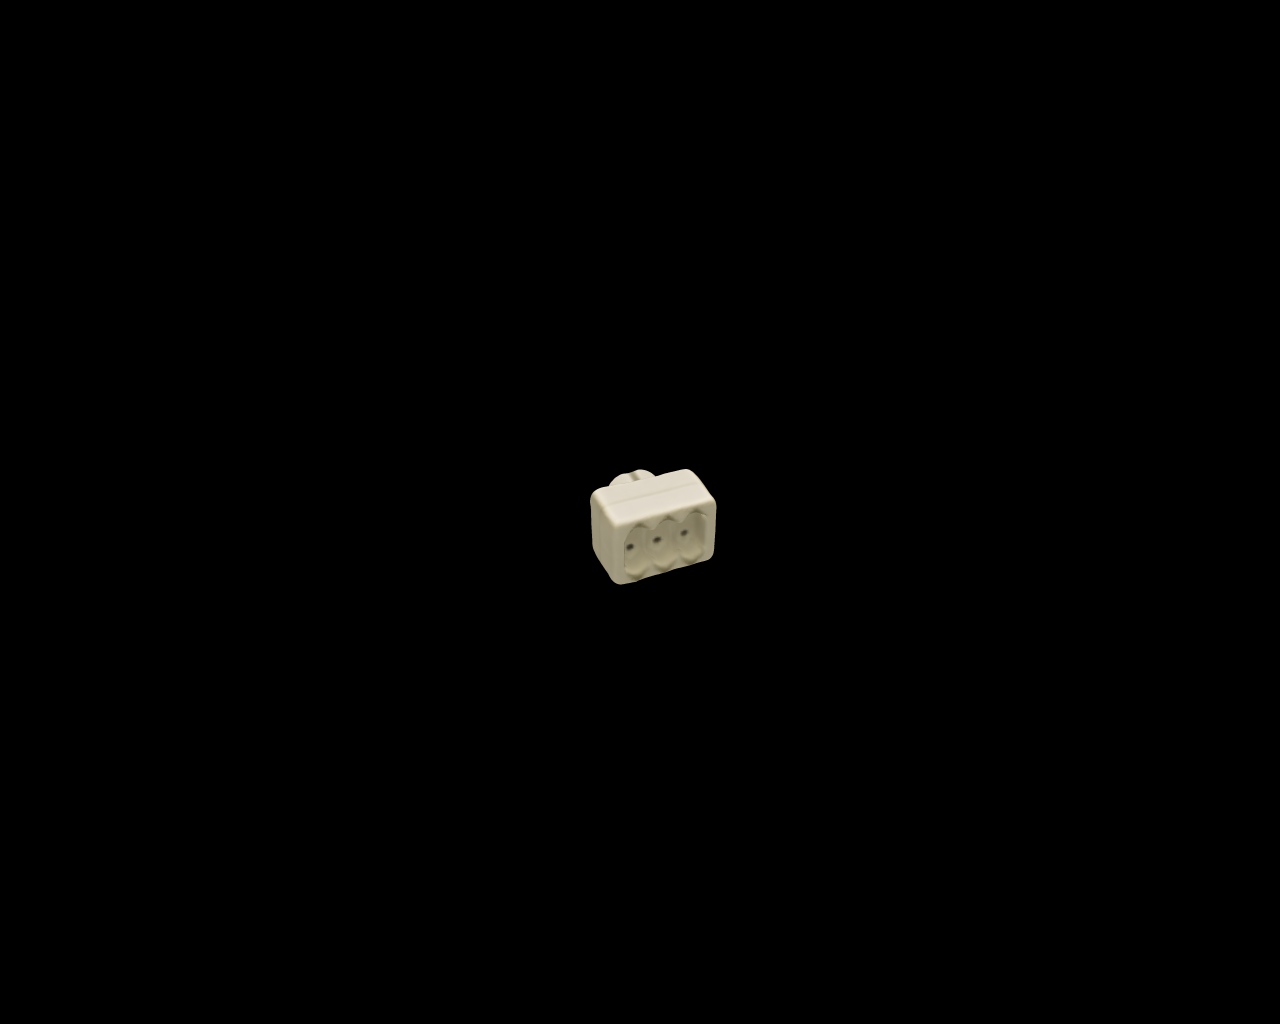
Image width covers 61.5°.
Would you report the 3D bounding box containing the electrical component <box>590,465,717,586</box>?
[{"bbox_3d":[0.001,-0.003,0.650,0.066,0.047,0.077,-14,40,-17],"label":"electrical component"}]
